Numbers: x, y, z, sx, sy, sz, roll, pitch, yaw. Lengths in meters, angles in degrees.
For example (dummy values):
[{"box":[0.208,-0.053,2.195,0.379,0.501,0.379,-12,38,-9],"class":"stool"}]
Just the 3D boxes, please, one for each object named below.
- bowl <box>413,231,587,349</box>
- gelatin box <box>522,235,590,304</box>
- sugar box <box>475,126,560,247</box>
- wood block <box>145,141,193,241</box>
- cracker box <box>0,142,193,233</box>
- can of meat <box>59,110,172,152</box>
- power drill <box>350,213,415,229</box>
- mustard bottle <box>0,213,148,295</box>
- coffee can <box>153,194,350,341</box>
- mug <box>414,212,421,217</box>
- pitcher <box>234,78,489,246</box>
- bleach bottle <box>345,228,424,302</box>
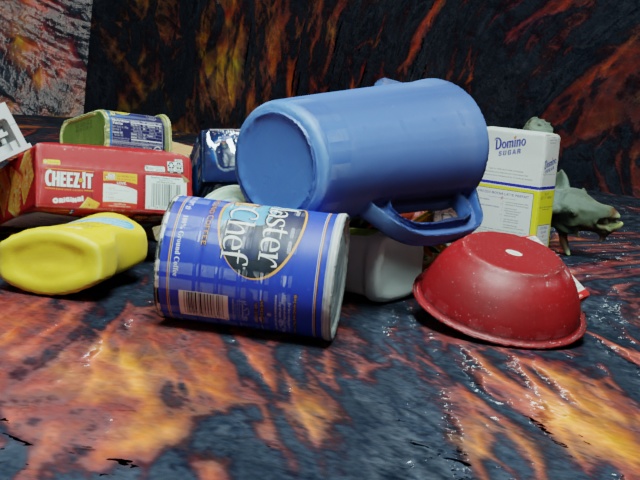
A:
[{"box":[0.168,0.035,0.964,0.162,0.055,0.162,9,23,-4],"class":"bowl"},{"box":[0.224,0.036,1.077,0.089,0.030,0.073,49,23,15],"class":"gelatin box"},{"box":[0.227,-0.043,1.263,0.093,0.176,0.048,13,10,38],"class":"sugar box"},{"box":[-0.215,-0.071,1.339,0.090,0.090,0.206,-22,20,-25],"class":"wood block"},{"box":[-0.252,-0.049,1.135,0.163,0.072,0.214,2,-6,-30],"class":"cracker box"},{"box":[-0.228,-0.109,1.181,0.083,0.057,0.102,2,-7,-43],"class":"can of meat"},{"box":[-0.003,-0.047,1.269,0.188,0.057,0.184,14,9,34],"class":"power drill"},{"box":[-0.213,0.008,0.985,0.096,0.058,0.191,-1,7,9],"class":"mustard bottle"},{"box":[-0.052,0.022,0.859,0.140,0.103,0.102,7,8,7],"class":"coffee can"},{"box":[0.087,-0.024,1.365,0.081,0.093,0.117,1,25,-4],"class":"mug"},{"box":[0.045,-0.071,0.978,0.149,0.145,0.242,14,17,38],"class":"pitcher"},{"box":[-0.024,0.011,1.110,0.251,0.068,0.102,9,8,32],"class":"bleach bottle"}]
